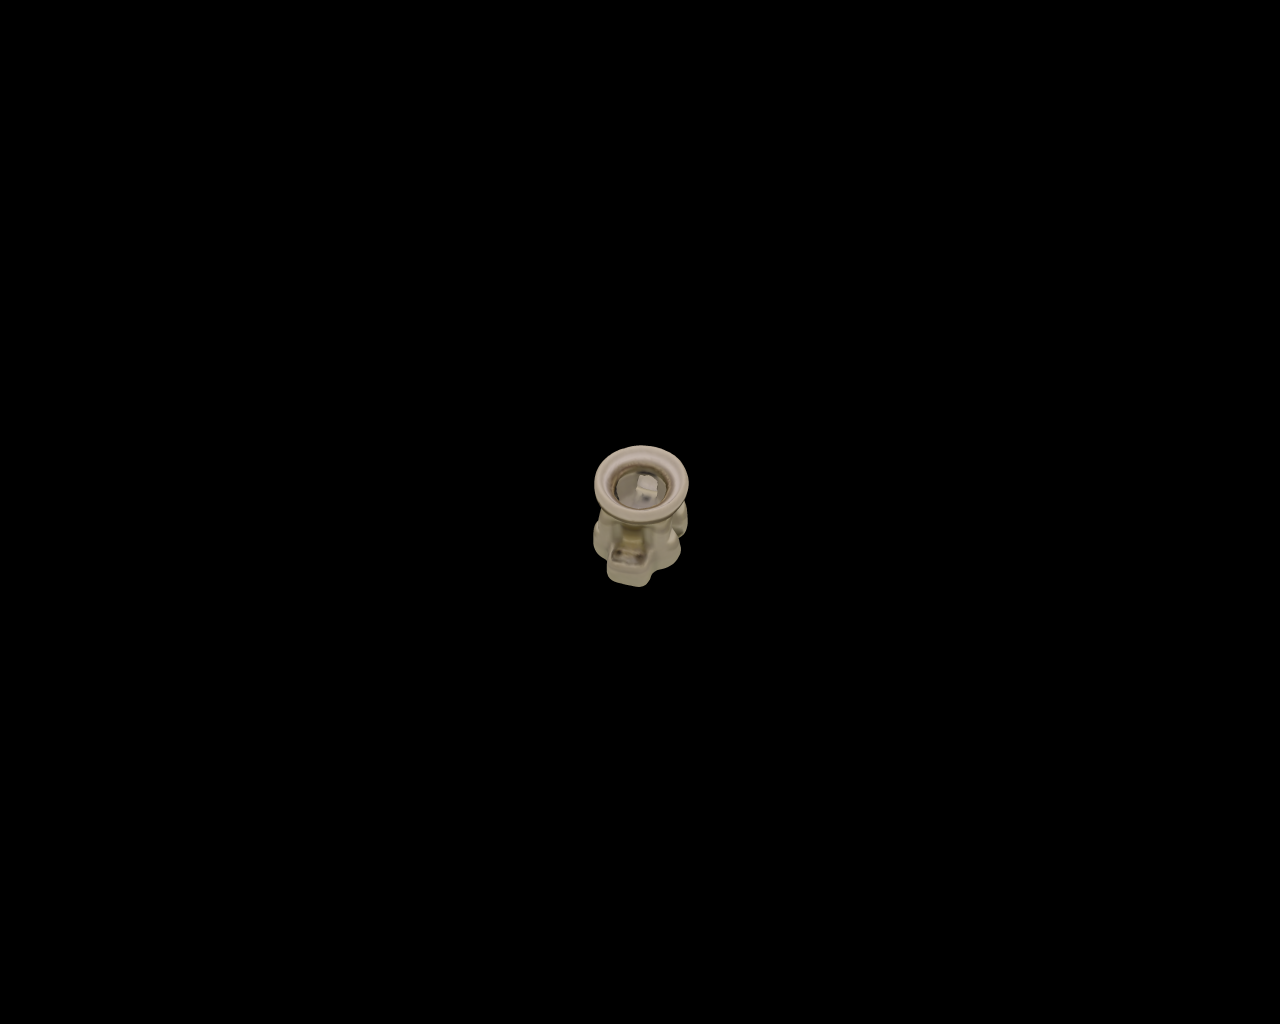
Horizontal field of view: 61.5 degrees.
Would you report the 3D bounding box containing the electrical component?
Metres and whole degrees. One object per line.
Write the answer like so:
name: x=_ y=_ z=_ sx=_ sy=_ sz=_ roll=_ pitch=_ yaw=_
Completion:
electrical component: x=0.001 y=-0.003 z=0.650 sx=0.058 sy=0.078 sz=0.056 roll=11 pitch=-39 yaw=9
